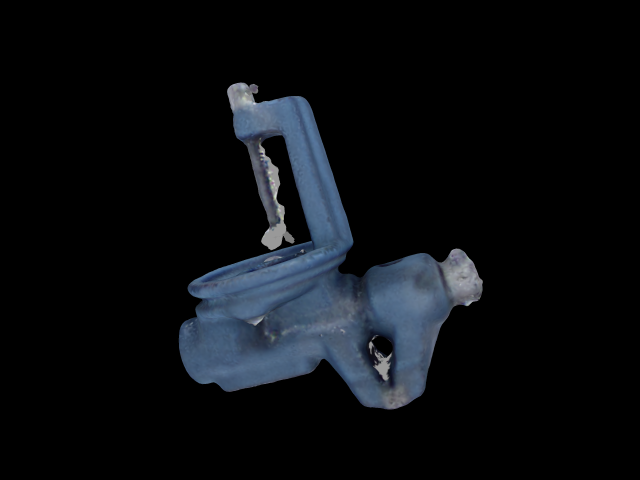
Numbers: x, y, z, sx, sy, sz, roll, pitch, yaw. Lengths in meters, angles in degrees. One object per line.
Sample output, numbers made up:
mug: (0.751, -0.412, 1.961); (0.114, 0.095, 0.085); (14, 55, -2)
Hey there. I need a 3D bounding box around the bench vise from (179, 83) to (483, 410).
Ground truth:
bench vise: (0.002, 0.000, 0.412); (0.207, 0.220, 0.121); (-1, 7, -9)
